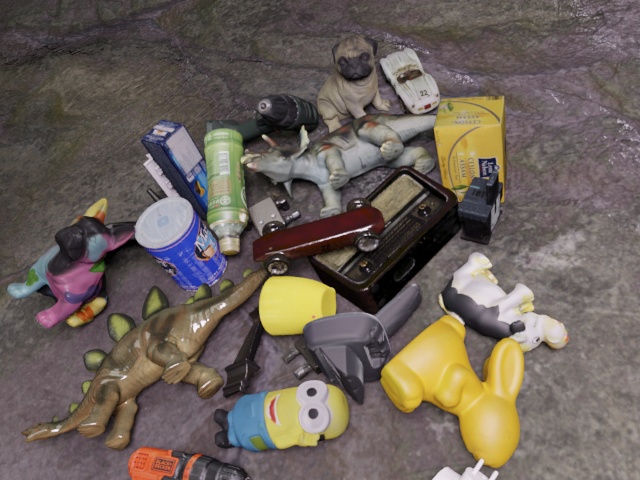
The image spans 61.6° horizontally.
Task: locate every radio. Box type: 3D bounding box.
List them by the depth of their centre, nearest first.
[{"bbox_3d":[0.106,-0.002,0.842,0.229,0.073,0.131,-43,50,-12],"label":"radio"}]

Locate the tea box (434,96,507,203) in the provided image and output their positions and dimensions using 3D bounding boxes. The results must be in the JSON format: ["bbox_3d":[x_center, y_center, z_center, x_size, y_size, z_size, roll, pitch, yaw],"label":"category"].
[{"bbox_3d":[0.237,-0.135,0.834,0.098,0.169,0.068,2,54,24],"label":"tea box"}]

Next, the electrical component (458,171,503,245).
[{"bbox_3d":[0.241,-0.055,0.805,0.048,0.119,0.075,16,64,29],"label":"electrical component"}]

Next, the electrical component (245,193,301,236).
[{"bbox_3d":[-0.095,-0.045,0.975,0.102,0.045,0.078,-35,78,-4],"label":"electrical component"}]

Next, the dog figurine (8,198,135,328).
[{"bbox_3d":[-0.390,0.038,0.900,0.108,0.191,0.219,44,96,14],"label":"dog figurine"}]

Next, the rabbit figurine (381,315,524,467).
[{"bbox_3d":[0.179,0.189,0.664,0.162,0.121,0.173,-32,63,-17],"label":"rabbit figurine"}]

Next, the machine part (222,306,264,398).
[{"bbox_3d":[-0.105,0.163,0.796,0.039,0.084,0.139,28,57,-13],"label":"machine part"}]

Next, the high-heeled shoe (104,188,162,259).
[{"bbox_3d":[-0.347,0.014,1.026,0.249,0.086,0.145,-43,81,8],"label":"high-heeled shoe"}]

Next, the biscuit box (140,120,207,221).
[{"bbox_3d":[-0.240,-0.121,0.981,0.063,0.202,0.059,18,59,32],"label":"biscuit box"}]

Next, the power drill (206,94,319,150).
[{"bbox_3d":[-0.118,-0.227,1.035,0.207,0.232,0.086,-19,91,29],"label":"power drill"}]

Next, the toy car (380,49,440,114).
[{"bbox_3d":[0.177,-0.321,1.074,0.073,0.056,0.202,-22,50,4],"label":"toy car"}]

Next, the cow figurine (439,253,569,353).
[{"bbox_3d":[0.240,0.100,0.718,0.098,0.068,0.168,-41,47,-5],"label":"cow figurine"}]

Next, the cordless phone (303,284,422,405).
[{"bbox_3d":[0.074,0.113,0.721,0.184,0.146,0.089,-43,53,-16],"label":"cordless phone"}]

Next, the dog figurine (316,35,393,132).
[{"bbox_3d":[0.042,-0.309,1.029,0.173,0.190,0.121,6,56,27],"label":"dog figurine"}]

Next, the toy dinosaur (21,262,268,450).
[{"bbox_3d":[-0.237,0.159,0.833,0.471,0.104,0.199,-30,46,-11],"label":"toy dinosaur"}]

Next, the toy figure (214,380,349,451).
[{"bbox_3d":[-0.050,0.235,0.717,0.180,0.089,0.082,-19,77,18],"label":"toy figure"}]

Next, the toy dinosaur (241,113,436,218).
[{"bbox_3d":[0.067,-0.165,0.964,0.405,0.131,0.192,-22,49,-5],"label":"toy dinosaur"}]

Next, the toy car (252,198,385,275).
[{"bbox_3d":[-0.002,-0.002,0.805,0.202,0.053,0.089,-17,47,5],"label":"toy car"}]

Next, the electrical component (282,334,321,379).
[{"bbox_3d":[-0.007,0.161,0.794,0.094,0.021,0.063,-37,50,-9],"label":"electrical component"}]
